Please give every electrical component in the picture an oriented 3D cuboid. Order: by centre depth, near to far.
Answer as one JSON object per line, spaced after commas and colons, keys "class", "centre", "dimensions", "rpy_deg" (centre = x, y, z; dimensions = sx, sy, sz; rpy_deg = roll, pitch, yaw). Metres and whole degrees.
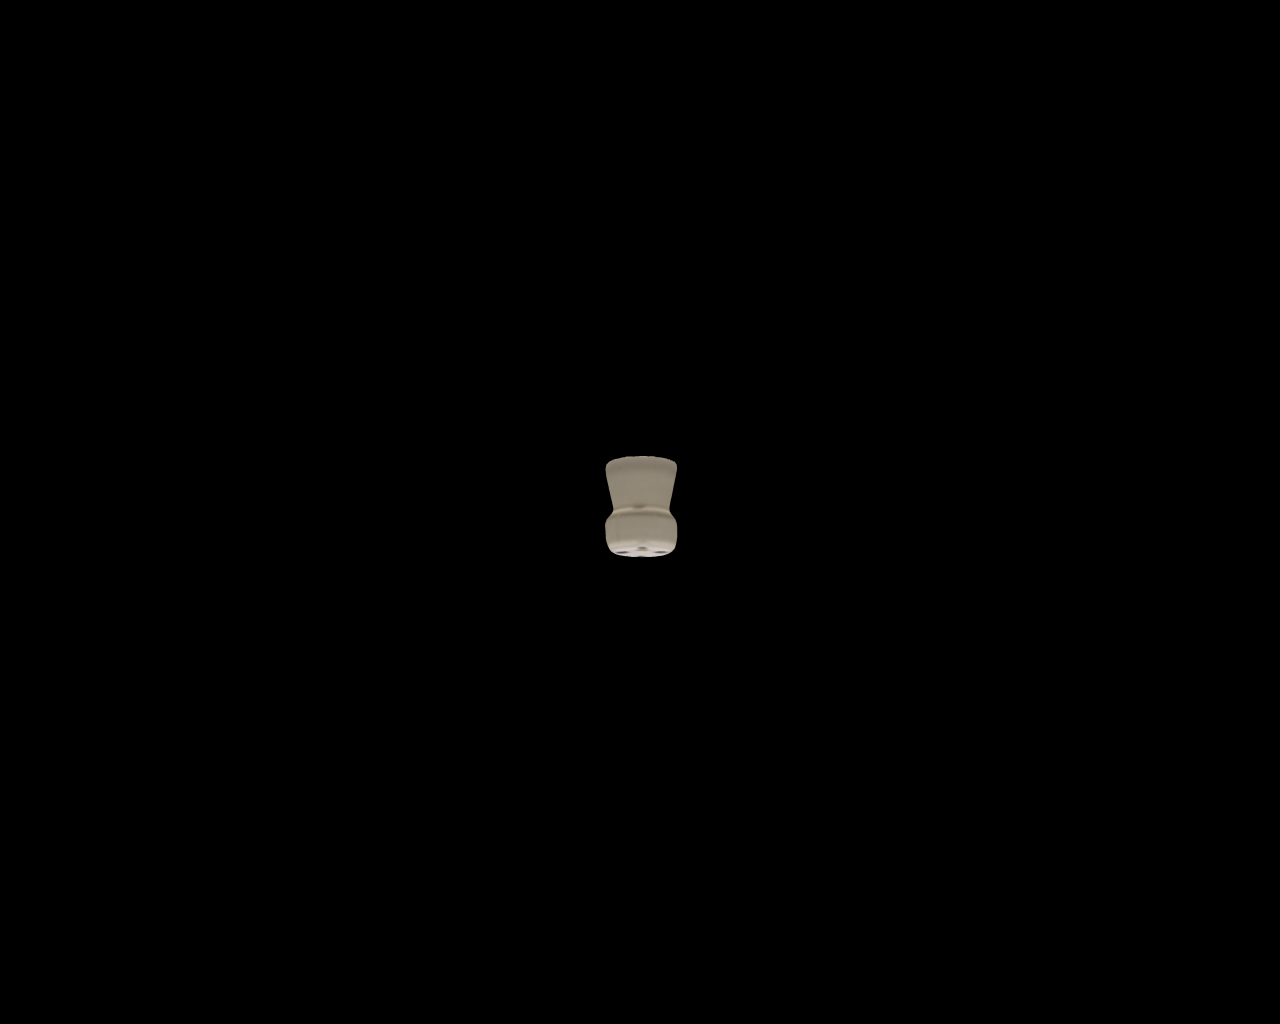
{"class": "electrical component", "centre": [0.001, -0.003, 0.650], "dimensions": [0.045, 0.055, 0.045], "rpy_deg": [0, -11, 0]}
